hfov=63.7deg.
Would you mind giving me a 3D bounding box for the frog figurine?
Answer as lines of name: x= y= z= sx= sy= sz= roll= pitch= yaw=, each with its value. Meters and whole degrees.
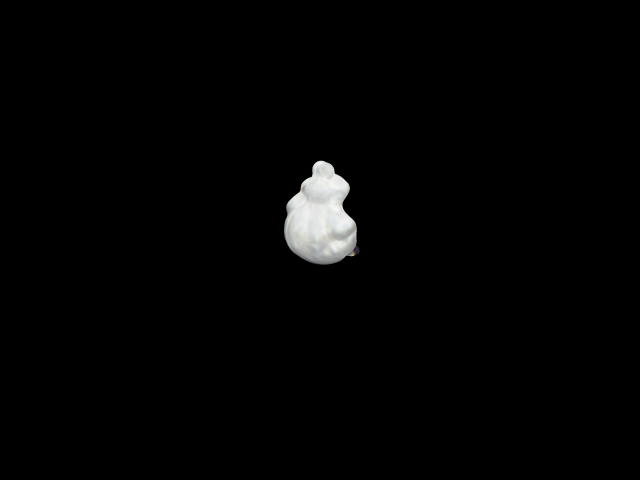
frog figurine: x=0.003 y=-0.043 z=0.850 sx=0.124 sy=0.155 sz=0.139 roll=-26 pitch=47 yaw=-27
